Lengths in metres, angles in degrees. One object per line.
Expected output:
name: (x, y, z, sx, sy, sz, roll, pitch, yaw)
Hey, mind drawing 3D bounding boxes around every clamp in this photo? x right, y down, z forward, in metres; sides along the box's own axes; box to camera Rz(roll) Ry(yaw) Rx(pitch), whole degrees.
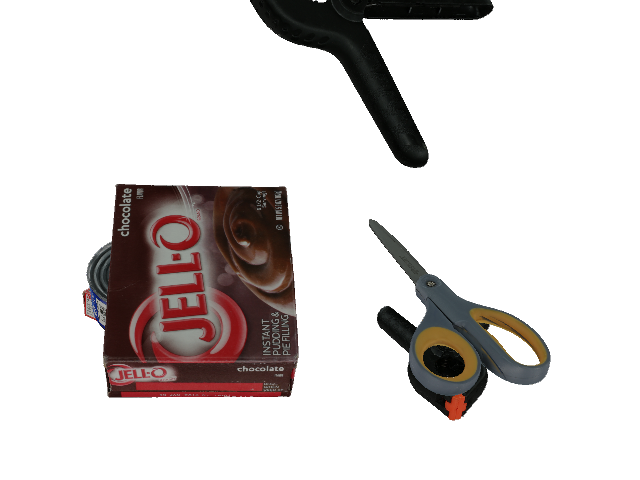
clamp: (0.019, -0.155, 0.762, 0.209, 0.164, 0.036, 25, -28, -15)
clamp: (0.134, 0.117, 1.085, 0.120, 0.039, 0.171, -8, 34, -9)

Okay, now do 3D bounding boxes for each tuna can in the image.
tuna can: (-0.114, 0.031, 0.725, 0.086, 0.034, 0.086, 0, 36, -1)

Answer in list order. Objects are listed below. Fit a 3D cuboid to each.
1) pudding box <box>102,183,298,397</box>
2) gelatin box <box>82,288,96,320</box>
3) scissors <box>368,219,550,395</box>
pudding box: (-0.060, 0.023, 0.532, 0.090, 0.113, 0.039, 1, -42, -8)
gelatin box: (-0.169, 0.059, 1.015, 0.089, 0.030, 0.073, 19, 28, 28)
scissors: (0.065, 0.044, 0.721, 0.096, 0.016, 0.202, -23, 40, -31)
